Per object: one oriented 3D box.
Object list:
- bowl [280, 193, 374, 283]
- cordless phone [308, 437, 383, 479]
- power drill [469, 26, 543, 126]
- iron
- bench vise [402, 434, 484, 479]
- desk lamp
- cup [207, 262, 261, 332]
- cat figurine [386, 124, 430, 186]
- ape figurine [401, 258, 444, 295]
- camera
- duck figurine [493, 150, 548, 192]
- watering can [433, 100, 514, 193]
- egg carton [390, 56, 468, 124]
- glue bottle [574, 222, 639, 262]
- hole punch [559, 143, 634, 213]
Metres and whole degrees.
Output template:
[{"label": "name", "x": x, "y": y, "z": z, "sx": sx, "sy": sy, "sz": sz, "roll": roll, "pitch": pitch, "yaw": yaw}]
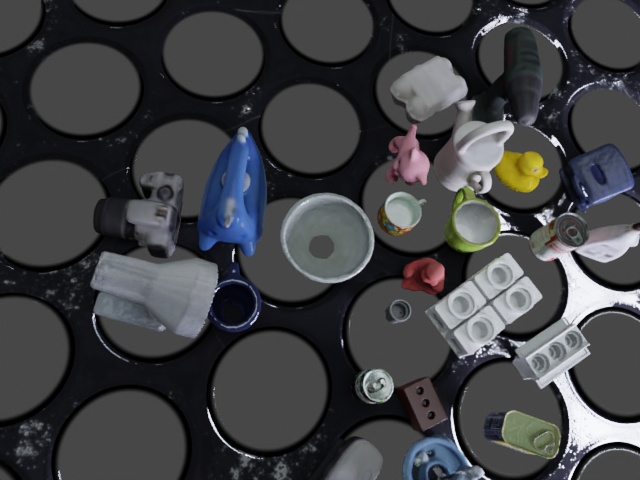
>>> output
[{"label": "bowl", "x": 0.009, "y": 0.004, "z": 1.034, "sx": 0.167, "sy": 0.074, "sz": 0.167, "roll": 3, "pitch": 73, "yaw": -8}, {"label": "cordless phone", "x": 0.046, "y": 0.375, "z": 0.869, "sx": 0.094, "sy": 0.185, "sz": 0.148, "roll": 35, "pitch": 71, "yaw": 3}, {"label": "power drill", "x": 0.363, "y": -0.281, "z": 1.109, "sx": 0.075, "sy": 0.208, "sz": 0.230, "roll": 10, "pitch": 72, "yaw": -6}, {"label": "iron", "x": -0.148, "y": -0.110, "z": 1.008, "sx": 0.119, "sy": 0.141, "sz": 0.258, "roll": 7, "pitch": 72, "yaw": -7}, {"label": "bench vise", "x": 0.173, "y": 0.397, "z": 0.864, "sx": 0.121, "sy": 0.219, "sz": 0.207, "roll": 23, "pitch": 71, "yaw": -1}, {"label": "desk lamp", "x": -0.261, "y": 0.082, "z": 0.893, "sx": 0.203, "sy": 0.213, "sz": 0.118, "roll": 14, "pitch": 71, "yaw": -5}, {"label": "cup", "x": -0.147, "y": 0.102, "z": 0.968, "sx": 0.092, "sy": 0.095, "sz": 0.118, "roll": 0, "pitch": 73, "yaw": -9}, {"label": "cat figurine", "x": 0.172, "y": -0.157, "z": 1.087, "sx": 0.067, "sy": 0.117, "sz": 0.128, "roll": 7, "pitch": 72, "yaw": -7}, {"label": "ape figurine", "x": 0.196, "y": 0.063, "z": 1.038, "sx": 0.076, "sy": 0.092, "sz": 0.078, "roll": -40, "pitch": 83, "yaw": -18}, {"label": "camera", "x": -0.311, "y": -0.052, "z": 0.985, "sx": 0.137, "sy": 0.100, "sz": 0.143, "roll": 7, "pitch": 72, "yaw": -7}, {"label": "duck figurine", "x": 0.403, "y": -0.149, "z": 1.140, "sx": 0.104, "sy": 0.086, "sz": 0.077, "roll": 35, "pitch": 71, "yaw": 3}, {"label": "watering can", "x": 0.287, "y": -0.178, "z": 1.073, "sx": 0.101, "sy": 0.194, "sz": 0.173, "roll": -32, "pitch": 81, "yaw": -17}, {"label": "egg carton", "x": 0.221, "y": -0.306, "z": 1.167, "sx": 0.150, "sy": 0.069, "sz": 0.107, "roll": -33, "pitch": 81, "yaw": -17}, {"label": "glue bottle", "x": 0.557, "y": -0.004, "z": 1.075, "sx": 0.078, "sy": 0.173, "sz": 0.037, "roll": 22, "pitch": 71, "yaw": -2}, {"label": "hole punch", "x": 0.557, "y": -0.126, "z": 1.155, "sx": 0.101, "sy": 0.091, "sz": 0.108, "roll": -19, "pitch": 77, "yaw": -14}]
